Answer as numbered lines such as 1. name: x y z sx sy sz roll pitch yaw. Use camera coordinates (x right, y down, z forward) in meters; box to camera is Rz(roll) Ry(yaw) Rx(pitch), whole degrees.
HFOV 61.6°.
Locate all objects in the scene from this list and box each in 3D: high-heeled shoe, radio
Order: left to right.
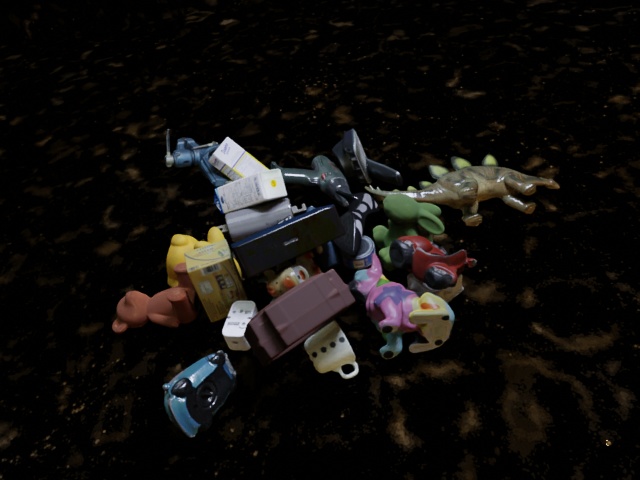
1. radio: -0.073 0.000 1.139 0.230 0.073 0.131 -23 6 -14
2. high-heeled shoe: 0.100 -0.030 1.275 0.086 0.145 0.249 -42 36 32

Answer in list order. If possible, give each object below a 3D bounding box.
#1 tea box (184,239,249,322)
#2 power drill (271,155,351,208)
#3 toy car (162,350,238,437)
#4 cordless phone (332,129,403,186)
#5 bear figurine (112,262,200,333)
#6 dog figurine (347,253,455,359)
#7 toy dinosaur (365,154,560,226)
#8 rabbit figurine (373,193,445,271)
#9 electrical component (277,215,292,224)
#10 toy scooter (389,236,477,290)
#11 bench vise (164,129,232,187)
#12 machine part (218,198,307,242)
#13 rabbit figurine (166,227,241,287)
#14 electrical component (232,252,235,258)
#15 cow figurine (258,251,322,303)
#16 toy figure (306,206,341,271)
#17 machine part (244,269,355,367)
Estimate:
1. tea box: -0.221 0.091 1.169 0.098 0.169 0.068 -18 43 -8
2. power drill: -0.030 -0.156 1.440 0.207 0.085 0.232 -6 37 -7
3. toy car: -0.238 0.282 1.016 0.103 0.109 0.162 -6 29 36
4. cordless phone: 0.134 -0.206 1.421 0.089 0.146 0.184 -44 43 -17
5. bear figurine: -0.372 0.133 1.195 0.196 0.131 0.120 -1 41 4
6. dog figurine: 0.156 0.119 1.094 0.192 0.108 0.219 -13 39 1
7. toy dinosaur: 0.355 -0.125 1.321 0.472 0.104 0.199 -5 33 -5
8. rabbit figurine: 0.194 -0.028 1.196 0.159 0.170 0.121 -6 42 8
9. electrical component: -0.104 0.004 1.273 0.115 0.058 0.134 -49 12 -30
10. toy scooter: 0.238 0.040 1.104 0.135 0.075 0.184 -12 29 -26
11. bench vise: -0.323 -0.217 1.551 0.223 0.128 0.241 -2 39 -36
12. machine part: -0.152 -0.051 1.380 0.243 0.079 0.079 -14 41 -3
13. rabbit figurine: -0.262 0.047 1.263 0.173 0.162 0.122 22 37 10
14. electrical component: -0.200 0.031 1.316 0.063 0.021 0.094 -61 16 -14
15. cow figurine: -0.063 0.073 1.166 0.127 0.085 0.195 -29 8 0
16. toy figure: -0.002 -0.005 1.256 0.058 0.064 0.154 -24 76 -4
17. machine part: -0.044 0.149 1.032 0.201 0.201 0.087 -31 81 -20
